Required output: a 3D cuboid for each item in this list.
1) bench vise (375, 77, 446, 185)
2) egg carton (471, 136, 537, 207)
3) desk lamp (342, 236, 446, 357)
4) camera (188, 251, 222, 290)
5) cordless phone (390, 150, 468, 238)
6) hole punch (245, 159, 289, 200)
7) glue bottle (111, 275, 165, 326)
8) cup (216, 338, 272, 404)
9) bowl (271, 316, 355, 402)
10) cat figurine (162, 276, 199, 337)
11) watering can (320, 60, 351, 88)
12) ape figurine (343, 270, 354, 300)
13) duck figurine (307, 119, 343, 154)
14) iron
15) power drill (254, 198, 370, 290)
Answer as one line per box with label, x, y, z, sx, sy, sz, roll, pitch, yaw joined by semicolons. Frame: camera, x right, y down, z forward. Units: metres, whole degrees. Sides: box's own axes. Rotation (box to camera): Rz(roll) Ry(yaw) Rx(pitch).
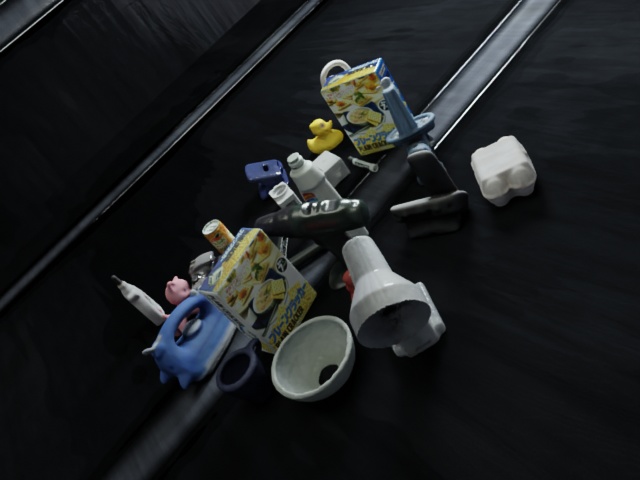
bench vise;0.204;-0.245;1.247;0.121;0.220;0.207;-36;34;4
egg carton;0.357;-0.136;1.115;0.107;0.070;0.150;-25;36;18
desk lamp;0.114;0.102;0.932;0.118;0.214;0.203;-31;35;10
camera;-0.243;0.079;1.385;0.136;0.101;0.143;-28;36;15
cordless phone;0.195;-0.099;1.117;0.147;0.186;0.094;-14;41;31
hole punch;-0.151;-0.186;1.617;0.101;0.091;0.108;-33;35;8
glue bottle;-0.461;0.146;1.443;0.037;0.174;0.077;-45;35;-9
cup;-0.128;0.255;1.082;0.091;0.095;0.118;-2;48;41
bowl;0.000;0.222;1.021;0.167;0.075;0.167;-24;37;20
cat figurine;-0.340;0.151;1.376;0.067;0.118;0.128;-13;42;32
watering can;0.066;-0.407;1.584;0.101;0.195;0.172;-50;36;-17
ape figurine;0.076;0.088;1.092;0.075;0.092;0.078;-3;47;40
duck figurine;0.003;-0.298;1.612;0.104;0.086;0.077;-23;37;21
iron;-0.275;0.187;1.252;0.118;0.142;0.258;-2;48;41
power drill;0.011;0.004;1.145;0.229;0.209;0.075;-19;39;26
